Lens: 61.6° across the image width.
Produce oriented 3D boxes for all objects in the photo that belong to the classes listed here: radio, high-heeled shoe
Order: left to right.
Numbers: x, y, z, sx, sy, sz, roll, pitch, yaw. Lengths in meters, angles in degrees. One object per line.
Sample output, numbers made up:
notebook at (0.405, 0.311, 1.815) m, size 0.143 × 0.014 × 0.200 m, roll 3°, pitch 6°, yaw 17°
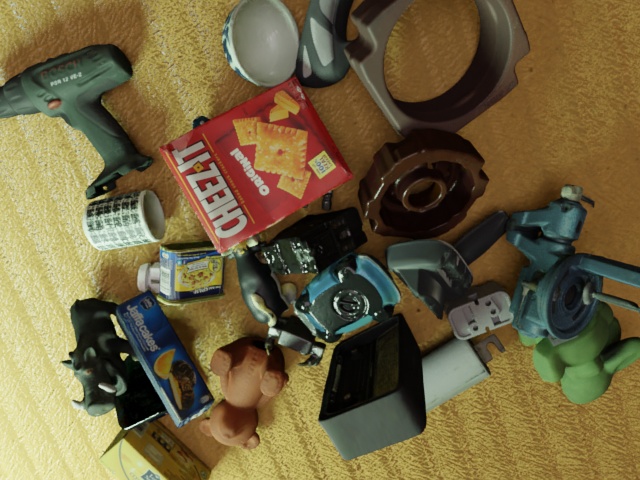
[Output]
high-heeled shoe at (-0.009, -0.339, 0.734) m, size 0.145 × 0.086 × 0.248 m, roll -22°, pitch 94°, yaw 24°
radio at (0.078, 0.203, 0.774) m, size 0.131 × 0.229 × 0.073 m, roll -28°, pitch 99°, yaw 15°

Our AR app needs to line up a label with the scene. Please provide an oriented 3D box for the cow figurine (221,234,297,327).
cow figurine at (-0.101, 0.046, 0.814) m, size 0.068 × 0.098 × 0.167 m, roll -22°, pitch 101°, yaw 15°

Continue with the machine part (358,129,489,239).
machine part at (0.140, -0.074, 0.744) m, size 0.179 × 0.056 × 0.179 m, roll -10°, pitch 140°, yaw -8°

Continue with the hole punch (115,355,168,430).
hole punch at (-0.274, 0.239, 0.888) m, size 0.142 × 0.092 × 0.116 m, roll -28°, pitch 69°, yaw 13°

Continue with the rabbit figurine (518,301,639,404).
rabbit figurine at (0.397, 0.170, 0.819) m, size 0.159 × 0.121 × 0.170 m, roll -29°, pitch 118°, yaw 3°

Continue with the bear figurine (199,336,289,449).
bear figurine at (-0.130, 0.256, 0.853) m, size 0.120 × 0.132 × 0.195 m, roll 23°, pitch 98°, yaw 3°

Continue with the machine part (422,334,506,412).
machine part at (0.176, 0.220, 0.847) m, size 0.243 × 0.079 × 0.079 m, roll -35°, pitch 99°, yaw 11°

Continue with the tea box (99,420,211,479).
tea box at (-0.274, 0.382, 0.907) m, size 0.068 × 0.098 × 0.169 m, roll -41°, pitch 96°, yaw 12°

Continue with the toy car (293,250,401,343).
toy car at (0.044, 0.077, 0.808) m, size 0.161 × 0.103 × 0.109 m, roll -37°, pitch 100°, yaw 26°

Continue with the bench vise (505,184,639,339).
bench vise at (0.354, 0.042, 0.707) m, size 0.128 × 0.241 × 0.223 m, roll 24°, pitch 90°, yaw -34°

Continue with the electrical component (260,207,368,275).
electrical component at (-0.002, -0.002, 0.777) m, size 0.115 × 0.134 × 0.058 m, roll -5°, pitch 112°, yaw 49°

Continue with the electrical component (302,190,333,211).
electrical component at (-0.005, -0.092, 0.812) m, size 0.063 × 0.021 × 0.094 m, roll 5°, pitch 103°, yaw 2°

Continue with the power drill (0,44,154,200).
power drill at (-0.360, -0.167, 0.797) m, size 0.232 × 0.086 × 0.207 m, roll -27°, pitch 93°, yaw 7°

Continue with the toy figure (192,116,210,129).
toy figure at (-0.144, -0.111, 0.799) m, size 0.058 × 0.064 × 0.154 m, roll -25°, pitch 98°, yaw 47°

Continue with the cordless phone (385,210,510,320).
cordless phone at (0.196, 0.012, 0.772) m, size 0.184 × 0.089 × 0.146 m, roll -42°, pitch 139°, yaw 4°

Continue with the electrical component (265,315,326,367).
electrical component at (-0.040, 0.158, 0.846) m, size 0.102 × 0.078 × 0.045 m, roll 21°, pitch 106°, yaw -1°

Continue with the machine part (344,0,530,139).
machine part at (0.150, -0.247, 0.697) m, size 0.201 × 0.087 × 0.200 m, roll -37°, pitch 125°, yaw 8°

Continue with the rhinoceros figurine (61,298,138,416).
rhinoceros figurine at (-0.338, 0.174, 0.825) m, size 0.073 × 0.112 × 0.190 m, roll -26°, pitch 60°, yaw 8°

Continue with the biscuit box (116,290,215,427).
biscuit box at (-0.238, 0.178, 0.815) m, size 0.059 × 0.062 × 0.203 m, roll -28°, pitch 76°, yaw -28°
